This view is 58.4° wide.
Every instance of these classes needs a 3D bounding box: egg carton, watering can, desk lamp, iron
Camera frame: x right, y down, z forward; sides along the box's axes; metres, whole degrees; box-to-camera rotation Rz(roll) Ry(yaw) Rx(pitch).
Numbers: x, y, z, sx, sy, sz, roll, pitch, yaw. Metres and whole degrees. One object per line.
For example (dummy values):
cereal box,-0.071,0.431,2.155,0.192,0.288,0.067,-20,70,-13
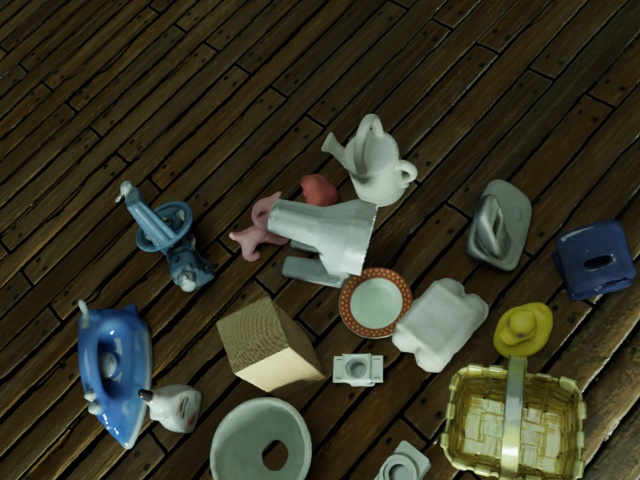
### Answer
egg carton,0.194,0.136,0.932,0.107,0.069,0.150,38,80,27
watering can,0.086,-0.147,1.025,0.172,0.194,0.101,-3,65,15
desk lamp,0.009,0.003,0.965,0.202,0.214,0.118,8,68,20
iron,-0.378,0.230,1.011,0.118,0.142,0.258,-19,62,7

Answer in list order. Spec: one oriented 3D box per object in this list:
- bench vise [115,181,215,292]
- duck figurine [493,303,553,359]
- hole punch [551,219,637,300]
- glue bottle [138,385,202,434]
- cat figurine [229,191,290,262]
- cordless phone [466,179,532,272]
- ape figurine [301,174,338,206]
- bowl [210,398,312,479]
bench vise,-0.274,-0.013,1.051,0.121,0.220,0.206,-46,62,-8
duck figurine,0.316,0.133,0.888,0.104,0.086,0.077,-40,61,-5
hole punch,0.433,0.032,0.899,0.108,0.091,0.101,-17,62,8
glue bottle,-0.250,0.268,0.938,0.037,0.173,0.078,-2,65,16
cat figurine,-0.111,-0.030,1.070,0.128,0.118,0.067,-30,61,1
cordless phone,0.288,-0.044,0.923,0.094,0.185,0.148,12,70,21
ape figurine,-0.009,-0.094,1.086,0.076,0.092,0.078,17,71,23
bowl,-0.085,0.341,0.912,0.167,0.075,0.167,-6,64,13
